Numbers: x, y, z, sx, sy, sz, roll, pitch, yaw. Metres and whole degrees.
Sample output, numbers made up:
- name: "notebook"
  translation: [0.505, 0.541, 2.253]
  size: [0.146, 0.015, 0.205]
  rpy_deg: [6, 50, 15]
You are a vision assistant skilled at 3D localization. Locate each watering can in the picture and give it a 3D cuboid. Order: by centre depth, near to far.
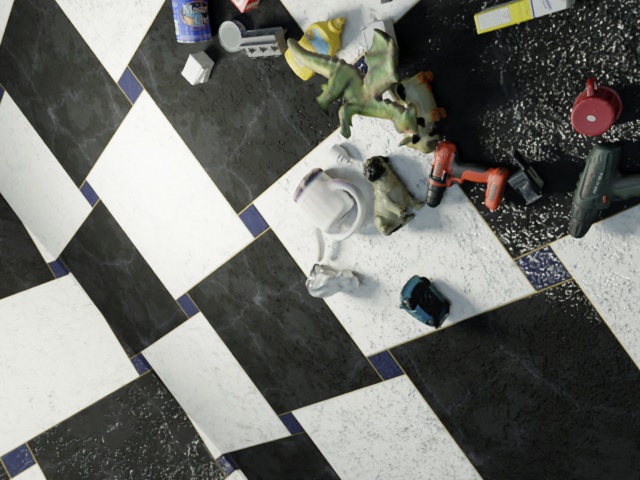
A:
- name: "watering can"
  translation: [0.005, -0.078, 1.552]
  size: [0.225, 0.106, 0.340]
  rpy_deg: [46, 138, 7]

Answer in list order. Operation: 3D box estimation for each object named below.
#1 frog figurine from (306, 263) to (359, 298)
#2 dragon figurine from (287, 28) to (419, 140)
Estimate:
- name: "frog figurine"
  translation: [0.042, 0.141, 1.638]
  size: [0.160, 0.124, 0.135]
  rpy_deg: [23, 160, 13]
- name: "dragon figurine"
  translation: [0.093, -0.405, 1.254]
  size: [0.239, 0.123, 0.412]
  rpy_deg: [-38, 83, 33]
